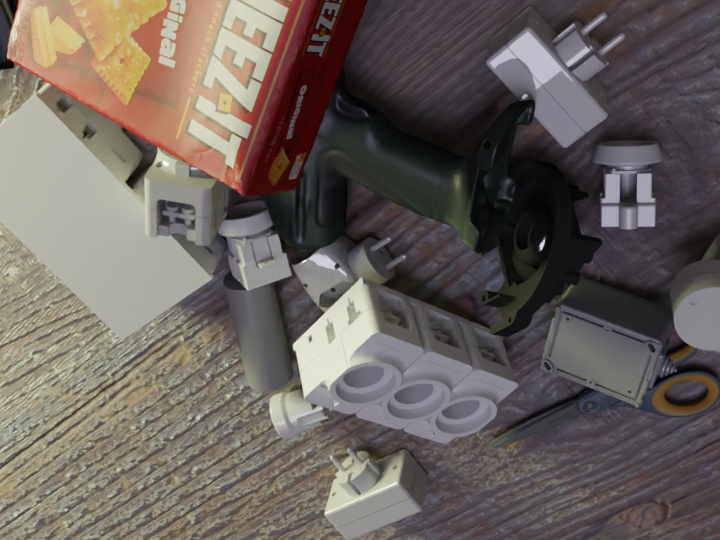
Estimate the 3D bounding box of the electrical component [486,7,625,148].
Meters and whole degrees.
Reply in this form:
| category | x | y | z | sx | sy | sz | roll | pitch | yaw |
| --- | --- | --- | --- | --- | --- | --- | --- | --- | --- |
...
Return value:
| category | x | y | z | sx | sy | sz | roll | pitch | yaw |
| --- | --- | --- | --- | --- | --- | --- | --- | --- | --- |
| electrical component | 0.141 | -0.141 | 0.723 | 0.076 | 0.047 | 0.083 | -37 | 108 | 28 |

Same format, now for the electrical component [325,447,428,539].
| category | x | y | z | sx | sy | sz | roll | pitch | yaw |
| --- | --- | --- | --- | --- | --- | --- | --- | --- | --- |
| electrical component | 0.004 | 0.187 | 0.955 | 0.083 | 0.047 | 0.075 | -28 | 112 | 25 |

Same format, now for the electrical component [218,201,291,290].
| category | x | y | z | sx | sy | sz | roll | pitch | yaw |
| --- | --- | --- | --- | --- | --- | --- | --- | --- | --- |
| electrical component | -0.083 | -0.021 | 0.839 | 0.048 | 0.066 | 0.055 | -19 | 113 | -17 |

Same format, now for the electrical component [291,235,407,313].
| category | x | y | z | sx | sy | sz | roll | pitch | yaw |
| --- | --- | --- | --- | --- | --- | --- | --- | --- | --- |
| electrical component | 0.000 | 0.000 | 0.841 | 0.079 | 0.043 | 0.077 | -32 | 111 | 28 |

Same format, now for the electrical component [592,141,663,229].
| category | x | y | z | sx | sy | sz | roll | pitch | yaw |
| --- | --- | --- | --- | --- | --- | --- | --- | --- | --- |
| electrical component | 0.188 | -0.062 | 0.758 | 0.048 | 0.066 | 0.055 | 0 | 102 | 11 |

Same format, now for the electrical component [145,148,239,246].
| category | x | y | z | sx | sy | sz | roll | pitch | yaw |
| --- | --- | --- | --- | --- | --- | --- | --- | --- | --- |
| electrical component | -0.122 | -0.067 | 0.796 | 0.050 | 0.089 | 0.055 | 10 | 123 | 5 |

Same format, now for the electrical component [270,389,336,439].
| category | x | y | z | sx | sy | sz | roll | pitch | yaw |
| --- | --- | --- | --- | --- | --- | --- | --- | --- | --- |
| electrical component | -0.049 | 0.121 | 0.930 | 0.046 | 0.040 | 0.040 | -20 | 116 | 15 |

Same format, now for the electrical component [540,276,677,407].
| category | x | y | z | sx | sy | sz | roll | pitch | yaw |
| --- | --- | --- | --- | --- | --- | --- | --- | --- | --- |
| electrical component | 0.195 | 0.053 | 0.813 | 0.096 | 0.061 | 0.061 | 21 | 125 | 19 |

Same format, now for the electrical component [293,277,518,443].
| category | x | y | z | sx | sy | sz | roll | pitch | yaw |
| --- | --- | --- | --- | --- | --- | --- | --- | --- | --- |
| electrical component | 0.037 | 0.077 | 0.836 | 0.150 | 0.061 | 0.089 | 22 | 128 | -34 |

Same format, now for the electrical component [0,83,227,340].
| category | x | y | z | sx | sy | sz | roll | pitch | yaw |
| --- | --- | --- | --- | --- | --- | --- | --- | --- | --- |
| electrical component | -0.206 | -0.049 | 0.841 | 0.105 | 0.060 | 0.186 | -32 | 111 | 27 |

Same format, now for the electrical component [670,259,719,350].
| category | x | y | z | sx | sy | sz | roll | pitch | yaw |
| --- | --- | --- | --- | --- | --- | --- | --- | --- | --- |
| electrical component | 0.279 | 0.024 | 0.713 | 0.138 | 0.073 | 0.052 | -12 | 118 | 18 |

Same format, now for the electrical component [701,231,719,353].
| category | x | y | z | sx | sy | sz | roll | pitch | yaw |
| --- | --- | --- | --- | --- | --- | --- | --- | --- | --- |
| electrical component | 0.305 | 0.015 | 0.782 | 0.109 | 0.056 | 0.108 | 21 | 123 | -2 |
